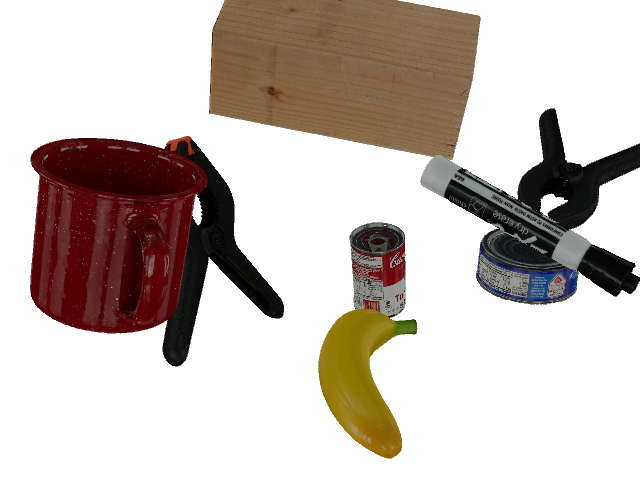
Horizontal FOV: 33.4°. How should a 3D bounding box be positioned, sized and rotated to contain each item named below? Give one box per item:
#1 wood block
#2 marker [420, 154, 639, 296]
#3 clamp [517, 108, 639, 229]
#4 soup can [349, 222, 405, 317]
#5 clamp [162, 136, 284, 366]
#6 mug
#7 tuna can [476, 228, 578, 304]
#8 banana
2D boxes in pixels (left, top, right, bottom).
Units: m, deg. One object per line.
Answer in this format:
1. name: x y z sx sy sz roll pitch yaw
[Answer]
1. wood block: 0.020 -0.144 0.881 0.206 0.090 0.091 11 -43 3
2. marker: 0.106 -0.007 0.541 0.121 0.020 0.020 32 12 20
3. clamp: 0.245 -0.069 1.087 0.120 0.039 0.171 29 55 31
4. soup can: 0.072 0.038 1.323 0.068 0.102 0.068 -3 33 2
5. clamp: -0.105 0.004 1.035 0.036 0.210 0.164 -9 1 37
6. mug: -0.107 0.002 0.568 0.093 0.081 0.117 -2 25 -32
7. tuna can: 0.176 0.019 0.905 0.086 0.034 0.086 2 26 -1
8. banana: 0.032 0.093 0.781 0.069 0.037 0.197 3 23 8
